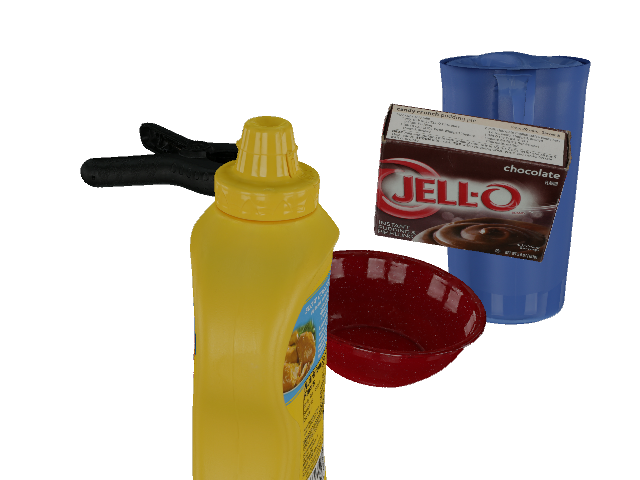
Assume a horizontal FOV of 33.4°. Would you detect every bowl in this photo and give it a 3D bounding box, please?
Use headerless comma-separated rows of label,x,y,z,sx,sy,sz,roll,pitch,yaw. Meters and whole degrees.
bowl,0.047,0.068,0.844,0.162,0.055,0.162,6,26,-3

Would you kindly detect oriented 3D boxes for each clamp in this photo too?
clamp,-0.118,-0.063,0.924,0.172,0.039,0.120,12,34,26

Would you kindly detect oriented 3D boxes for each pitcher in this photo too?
pitcher,0.173,-0.048,0.977,0.149,0.243,0.145,-11,18,-34

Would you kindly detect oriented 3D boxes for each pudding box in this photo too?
pudding box,0.092,-0.035,0.664,0.113,0.039,0.090,8,-37,6

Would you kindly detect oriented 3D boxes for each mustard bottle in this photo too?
mustard bottle,-0.023,0.043,0.442,0.058,0.192,0.096,8,24,11
